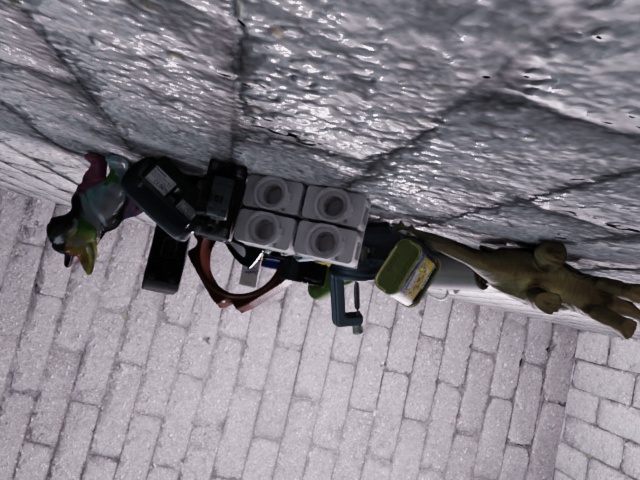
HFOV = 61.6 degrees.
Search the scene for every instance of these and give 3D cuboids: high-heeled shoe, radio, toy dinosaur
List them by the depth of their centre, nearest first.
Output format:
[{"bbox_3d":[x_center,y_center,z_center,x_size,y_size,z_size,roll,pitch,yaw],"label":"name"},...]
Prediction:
[{"bbox_3d":[0.347,0.062,0.890,0.471,0.105,0.198,25,177,-5],"label":"toy dinosaur"},{"bbox_3d":[-0.192,-0.033,0.975,0.249,0.145,0.086,8,171,32],"label":"high-heeled shoe"},{"bbox_3d":[-0.304,-0.005,1.098,0.073,0.229,0.131,12,172,-17],"label":"radio"}]

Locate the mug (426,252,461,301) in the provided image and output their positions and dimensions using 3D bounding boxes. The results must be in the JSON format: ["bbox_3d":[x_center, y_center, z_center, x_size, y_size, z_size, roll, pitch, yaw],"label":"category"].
[{"bbox_3d":[0.276,0.079,1.243,0.107,0.109,0.080,25,-174,33],"label":"mug"}]

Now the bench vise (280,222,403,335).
[{"bbox_3d":[0.040,0.061,0.966,0.224,0.240,0.129,-7,-163,-12],"label":"bench vise"}]

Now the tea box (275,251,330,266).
[{"bbox_3d":[-0.002,-0.003,1.072,0.169,0.098,0.068,19,171,-37],"label":"tea box"}]

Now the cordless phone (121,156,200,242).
[{"bbox_3d":[-0.275,-0.075,0.932,0.146,0.089,0.184,46,166,-22],"label":"cordless phone"}]

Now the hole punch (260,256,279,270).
[{"bbox_3d":[-0.099,0.021,1.441,0.142,0.115,0.092,11,168,-12],"label":"hole punch"}]

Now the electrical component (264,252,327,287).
[{"bbox_3d":[-0.052,0.056,1.048,0.119,0.047,0.075,13,173,-22],"label":"electrical component"}]

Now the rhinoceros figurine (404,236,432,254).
[{"bbox_3d":[0.152,0.023,1.150,0.191,0.073,0.112,5,-179,43],"label":"rhinoceros figurine"}]

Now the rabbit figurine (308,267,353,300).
[{"bbox_3d":[0.018,0.056,1.237,0.121,0.170,0.159,9,172,38],"label":"rabbit figurine"}]

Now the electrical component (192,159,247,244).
[{"bbox_3d":[-0.149,-0.055,0.811,0.058,0.115,0.134,12,176,-6],"label":"electrical component"}]

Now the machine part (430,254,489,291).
[{"bbox_3d":[0.271,0.066,1.140,0.243,0.079,0.079,-1,166,44],"label":"machine part"}]

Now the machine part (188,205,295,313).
[{"bbox_3d":[-0.160,0.035,1.136,0.201,0.201,0.087,-32,167,-2],"label":"machine part"}]

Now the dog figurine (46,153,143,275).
[{"bbox_3d":[-0.396,-0.043,0.994,0.109,0.219,0.191,14,175,32],"label":"dog figurine"}]
